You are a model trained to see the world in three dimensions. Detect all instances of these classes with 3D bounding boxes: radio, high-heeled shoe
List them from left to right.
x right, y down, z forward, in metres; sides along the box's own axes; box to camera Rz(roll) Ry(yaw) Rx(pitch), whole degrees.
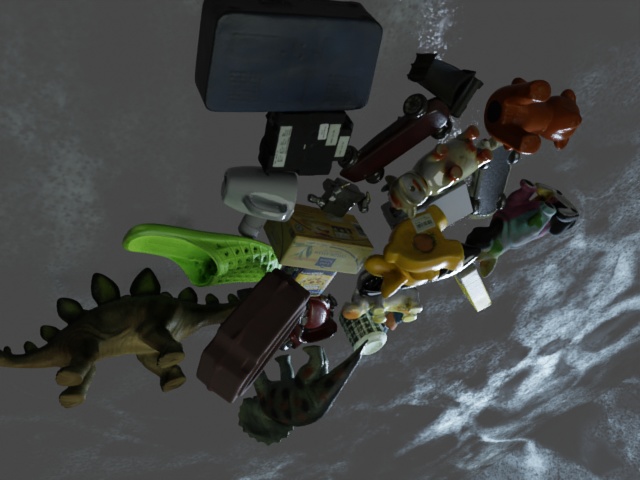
[{"bbox_3d":[-0.039,-0.237,0.692,0.229,0.073,0.131,-8,135,-23],"label":"radio"},{"bbox_3d":[0.195,0.054,1.074,0.249,0.086,0.145,-20,176,18],"label":"high-heeled shoe"}]

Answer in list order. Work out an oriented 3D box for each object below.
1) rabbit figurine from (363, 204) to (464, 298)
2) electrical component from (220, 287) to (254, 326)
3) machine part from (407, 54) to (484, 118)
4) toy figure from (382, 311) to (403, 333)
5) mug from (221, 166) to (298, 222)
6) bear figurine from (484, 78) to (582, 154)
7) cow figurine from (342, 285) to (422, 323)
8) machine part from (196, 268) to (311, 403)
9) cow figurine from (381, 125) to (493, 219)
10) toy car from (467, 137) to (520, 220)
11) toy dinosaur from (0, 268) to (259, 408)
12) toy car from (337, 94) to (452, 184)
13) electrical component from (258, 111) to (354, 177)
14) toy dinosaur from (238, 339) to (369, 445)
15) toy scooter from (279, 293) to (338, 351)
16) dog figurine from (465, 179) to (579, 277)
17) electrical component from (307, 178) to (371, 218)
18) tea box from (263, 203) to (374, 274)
[{"bbox_3d":[0.170,0.042,0.970,0.162,0.122,0.173,-30,159,-6],"label":"rabbit figurine"},{"bbox_3d":[-0.140,0.134,1.047,0.119,0.048,0.074,-15,138,-13],"label":"electrical component"},{"bbox_3d":[0.194,-0.241,0.832,0.138,0.039,0.084,20,119,-40],"label":"machine part"},{"bbox_3d":[0.147,0.196,1.254,0.154,0.064,0.057,-39,123,15],"label":"toy figure"},{"bbox_3d":[-0.095,-0.067,0.821,0.107,0.110,0.080,9,129,-18],"label":"mug"},{"bbox_3d":[0.382,-0.204,0.908,0.196,0.132,0.120,2,106,-21],"label":"bear figurine"},{"bbox_3d":[0.129,0.124,1.158,0.167,0.098,0.068,0,145,-4],"label":"cow figurine"},{"bbox_3d":[-0.109,0.161,0.900,0.201,0.087,0.201,-48,172,-35],"label":"machine part"},{"bbox_3d":[0.187,-0.110,0.906,0.195,0.085,0.127,-32,175,-34],"label":"cow figurine"},{"bbox_3d":[0.322,-0.118,1.021,0.073,0.056,0.201,-12,137,-8],"label":"toy car"},{"bbox_3d":[-0.278,0.137,0.860,0.471,0.199,0.105,-1,135,-37],"label":"toy dinosaur"},{"bbox_3d":[0.115,-0.158,0.858,0.202,0.053,0.089,-33,147,32],"label":"toy car"},{"bbox_3d":[-0.018,-0.154,0.802,0.134,0.058,0.114,-4,137,-25],"label":"electrical component"},{"bbox_3d":[-0.047,0.333,1.155,0.131,0.192,0.405,2,162,-44],"label":"toy dinosaur"},{"bbox_3d":[-0.012,0.167,1.130,0.135,0.075,0.183,-3,138,-24],"label":"toy scooter"},{"bbox_3d":[0.412,-0.017,1.141,0.191,0.108,0.219,8,134,-37],"label":"dog figurine"},{"bbox_3d":[0.039,-0.072,0.926,0.102,0.045,0.078,25,117,-43],"label":"electrical component"},{"bbox_3d":[-0.002,-0.003,0.938,0.169,0.098,0.068,9,127,-34],"label":"tea box"}]
